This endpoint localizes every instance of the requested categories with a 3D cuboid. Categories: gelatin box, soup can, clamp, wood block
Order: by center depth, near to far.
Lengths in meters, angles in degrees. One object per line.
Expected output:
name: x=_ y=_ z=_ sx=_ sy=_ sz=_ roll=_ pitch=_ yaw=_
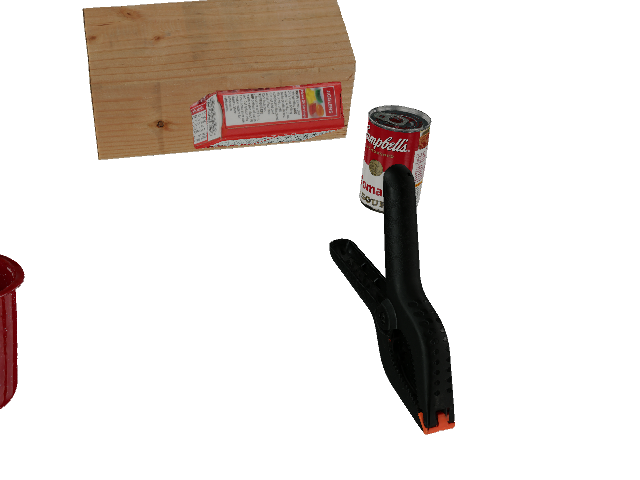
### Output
gelatin box: x=-0.034 y=-0.074 z=0.632 sx=0.073 sy=0.030 sz=0.089 roll=-7 pitch=3 yaw=-16
wood block: x=-0.084 y=-0.135 z=0.872 sx=0.206 sy=0.090 sz=0.091 roll=-6 pitch=-37 yaw=-10
clamp: x=0.067 y=0.052 z=0.875 sx=0.036 sy=0.210 sz=0.165 roll=-10 pitch=-26 yaw=-21
soup can: x=0.080 y=-0.088 z=1.164 sx=0.068 sy=0.102 sz=0.068 roll=5 pitch=29 yaw=-3

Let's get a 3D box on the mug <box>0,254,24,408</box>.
mug: x=-0.234 y=0.061 z=0.637 sx=0.093 sy=0.081 sz=0.117 roll=19 pitch=25 yaw=36
